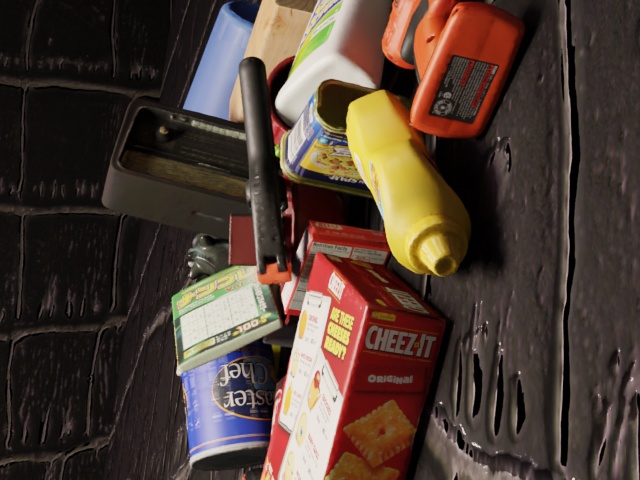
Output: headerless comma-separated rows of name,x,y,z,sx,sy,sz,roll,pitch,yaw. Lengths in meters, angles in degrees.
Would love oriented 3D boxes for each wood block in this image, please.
wood block,-0.040,-0.209,1.261,0.090,0.090,0.206,-94,20,-44

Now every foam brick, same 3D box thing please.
foam brick,-0.067,0.000,1.078,0.078,0.051,0.053,177,94,-85

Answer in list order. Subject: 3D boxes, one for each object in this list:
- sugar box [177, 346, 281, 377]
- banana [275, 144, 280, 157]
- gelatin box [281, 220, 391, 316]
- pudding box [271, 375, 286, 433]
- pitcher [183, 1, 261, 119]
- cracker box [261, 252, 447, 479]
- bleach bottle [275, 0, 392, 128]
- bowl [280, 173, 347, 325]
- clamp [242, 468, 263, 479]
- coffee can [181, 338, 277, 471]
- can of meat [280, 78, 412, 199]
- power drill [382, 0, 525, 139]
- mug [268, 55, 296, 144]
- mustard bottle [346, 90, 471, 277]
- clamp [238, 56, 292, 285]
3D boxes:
sugar box,-0.113,0.146,1.289,0.176,0.093,0.048,141,138,-69
banana,-0.027,-0.035,1.140,0.198,0.069,0.037,102,164,-46
gelatin box,0.013,0.028,0.931,0.030,0.073,0.089,-104,27,-52
pudding box,-0.017,0.168,1.016,0.114,0.039,0.090,130,148,-61
pitcher,-0.118,-0.201,1.500,0.144,0.149,0.243,-31,-32,-56
cracker box,0.021,0.134,0.837,0.164,0.072,0.214,-135,57,-71
bleach bottle,0.025,-0.212,1.017,0.103,0.068,0.250,-39,27,40
bowl,-0.007,0.001,1.024,0.162,0.055,0.162,180,90,-84
clamp,-0.059,0.281,1.095,0.171,0.039,0.120,-108,32,-61
coffee can,-0.094,0.163,1.128,0.103,0.102,0.140,127,137,-60
can of meat,0.027,-0.086,0.906,0.084,0.102,0.057,127,149,-55
power drill,0.100,-0.178,0.788,0.187,0.057,0.185,-94,16,-51
mug,-0.016,-0.154,1.151,0.082,0.093,0.117,140,149,-75
mustard bottle,0.066,-0.031,0.764,0.191,0.058,0.096,-107,-5,-59
clamp,-0.047,-0.038,0.964,0.164,0.036,0.210,84,179,-55
